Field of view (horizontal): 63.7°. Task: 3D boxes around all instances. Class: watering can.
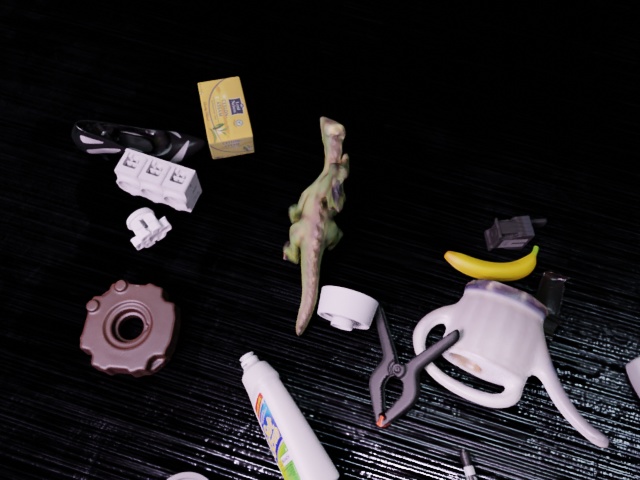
[{"bbox_3d":[0.345,0.199,0.918,0.349,0.102,0.228,20,66,24],"label":"watering can"}]

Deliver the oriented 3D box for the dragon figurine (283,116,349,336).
[{"bbox_3d":[0.003,-0.048,0.960,0.122,0.238,0.419,7,63,-6],"label":"dragon figurine"}]
